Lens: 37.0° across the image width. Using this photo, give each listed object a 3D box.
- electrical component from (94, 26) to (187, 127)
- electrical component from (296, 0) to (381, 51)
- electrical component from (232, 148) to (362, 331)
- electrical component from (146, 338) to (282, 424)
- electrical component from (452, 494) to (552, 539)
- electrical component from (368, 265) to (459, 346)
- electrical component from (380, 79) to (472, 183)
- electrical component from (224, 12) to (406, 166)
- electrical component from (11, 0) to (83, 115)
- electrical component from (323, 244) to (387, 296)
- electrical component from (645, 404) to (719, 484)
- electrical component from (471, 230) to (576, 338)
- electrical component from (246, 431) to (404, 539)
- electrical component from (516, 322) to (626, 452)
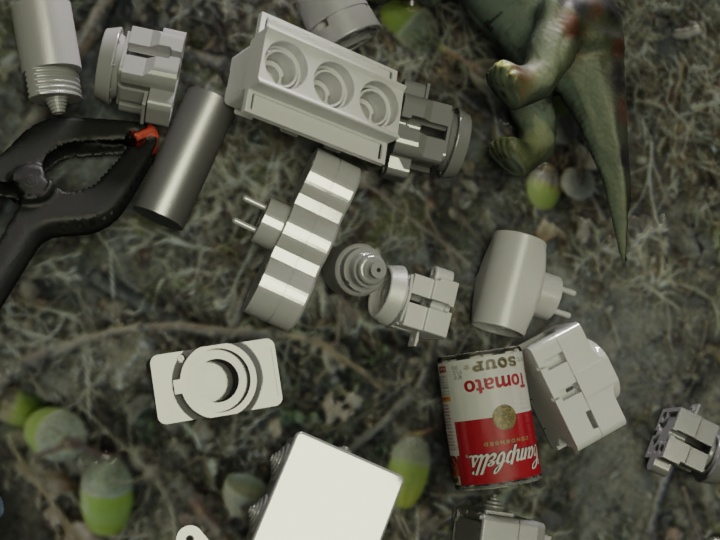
[{"bbox_3d":[-0.163,-0.146,0.794,0.057,0.058,0.078,10,57,-9],"label":"electrical component"},{"bbox_3d":[-0.018,-0.198,0.843,0.055,0.055,0.047,-26,87,-16],"label":"electrical component"},{"bbox_3d":[-0.059,-0.031,0.811,0.074,0.052,0.138,25,78,-10],"label":"electrical component"},{"bbox_3d":[-0.106,0.081,0.783,0.089,0.056,0.050,-8,85,-15],"label":"electrical component"},{"bbox_3d":[0.105,0.220,0.818,0.061,0.062,0.096,11,81,-13],"label":"electrical component"},{"bbox_3d":[0.040,0.024,0.835,0.055,0.048,0.066,18,79,-19],"label":"electrical component"},{"bbox_3d":[0.053,-0.105,0.848,0.057,0.058,0.078,13,80,-10],"label":"electrical component"},{"bbox_3d":[-0.035,-0.131,0.809,0.121,0.063,0.078,18,71,-30],"label":"electrical component"},{"bbox_3d":[-0.227,-0.154,0.788,0.043,0.043,0.081,-9,86,-16],"label":"electrical component"},{"bbox_3d":[0.000,0.000,0.812,0.040,0.078,0.040,0,90,-20],"label":"electrical component"},{"bbox_3d":[0.273,0.144,0.880,0.055,0.048,0.066,26,78,-3],"label":"electrical component"},{"bbox_3d":[0.135,0.017,0.860,0.079,0.044,0.077,18,79,-12],"label":"electrical component"},{"bbox_3d":[-0.028,0.177,0.793,0.100,0.048,0.099,25,74,-9],"label":"electrical component"},{"bbox_3d":[0.168,0.091,0.856,0.056,0.050,0.089,-26,90,-16],"label":"electrical component"}]
